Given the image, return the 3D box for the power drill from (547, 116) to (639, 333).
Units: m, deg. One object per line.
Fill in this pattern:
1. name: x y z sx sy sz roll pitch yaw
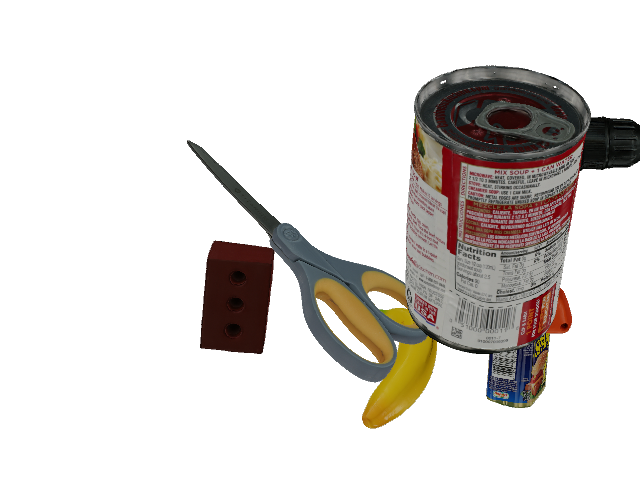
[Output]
1. power drill: 0.179 -0.017 0.905 0.184 0.188 0.057 1 17 10

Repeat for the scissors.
1. scissors: -0.002 0.004 0.667 0.096 0.202 0.016 -5 -41 -39

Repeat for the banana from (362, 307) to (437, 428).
1. banana: 0.079 0.115 1.025 0.070 0.037 0.197 -23 21 15

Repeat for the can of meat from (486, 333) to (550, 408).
1. can of meat: 0.220 0.131 1.184 0.058 0.084 0.102 7 12 24

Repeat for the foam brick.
1. foam brick: -0.067 0.046 0.869 0.053 0.078 0.051 5 14 0

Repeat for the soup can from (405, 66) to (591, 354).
1. soup can: 0.071 -0.011 0.443 0.068 0.102 0.068 -1 37 0
